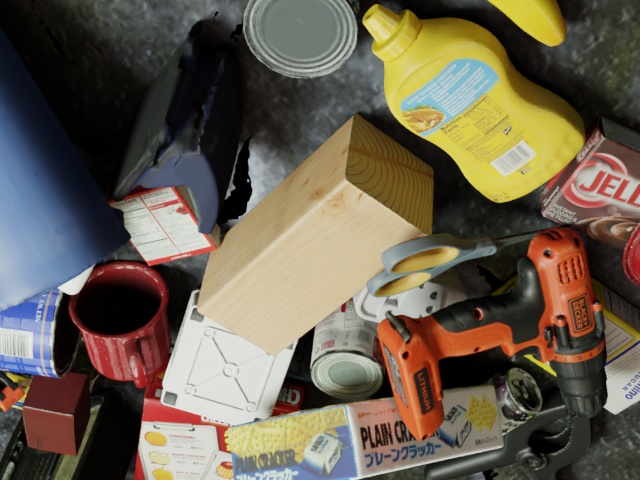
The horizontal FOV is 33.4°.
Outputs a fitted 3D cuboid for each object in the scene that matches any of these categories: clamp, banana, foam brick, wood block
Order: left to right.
[{"bbox_3d":[-0.372,0.128,1.091,0.172,0.039,0.120,7,136,38],"label":"clamp"},{"bbox_3d":[-0.261,0.170,1.061,0.053,0.051,0.078,11,138,0],"label":"foam brick"},{"bbox_3d":[-0.006,0.001,0.915,0.090,0.090,0.206,33,129,-21],"label":"wood block"},{"bbox_3d":[0.089,-0.191,0.754,0.197,0.037,0.070,11,124,-7],"label":"banana"},{"bbox_3d":[0.212,0.220,1.120,0.164,0.036,0.210,15,131,-5],"label":"clamp"}]

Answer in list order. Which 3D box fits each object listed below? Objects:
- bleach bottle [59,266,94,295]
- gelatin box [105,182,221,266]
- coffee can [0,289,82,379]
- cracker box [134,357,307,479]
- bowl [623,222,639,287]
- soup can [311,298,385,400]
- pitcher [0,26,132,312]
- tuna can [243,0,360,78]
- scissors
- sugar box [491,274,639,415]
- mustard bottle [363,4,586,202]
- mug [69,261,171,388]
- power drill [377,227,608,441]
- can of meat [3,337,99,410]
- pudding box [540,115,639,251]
[{"bbox_3d":[-0.311,-0.040,0.925,0.250,0.103,0.068,29,86,-16],"label":"bleach bottle"},{"bbox_3d":[-0.141,-0.022,0.956,0.073,0.030,0.089,-13,132,20],"label":"gelatin box"},{"bbox_3d":[-0.308,0.073,1.023,0.140,0.102,0.103,7,133,3],"label":"coffee can"},{"bbox_3d":[-0.113,0.228,1.159,0.164,0.072,0.214,12,132,-3],"label":"cracker box"},{"bbox_3d":[0.329,0.008,0.853,0.162,0.055,0.162,-11,141,-10],"label":"bowl"},{"bbox_3d":[0.029,0.087,0.981,0.068,0.102,0.068,4,133,4],"label":"soup can"},{"bbox_3d":[-0.264,-0.066,0.811,0.145,0.149,0.243,-27,100,0],"label":"pitcher"},{"bbox_3d":[-0.013,-0.166,0.799,0.086,0.033,0.086,5,133,5],"label":"tuna can"},{"bbox_3d":[0.119,0.015,0.890,0.201,0.016,0.096,-4,153,-41],"label":"scissors"},{"bbox_3d":[0.245,0.088,0.987,0.176,0.048,0.093,32,127,-23],"label":"sugar box"},{"bbox_3d":[0.107,-0.112,0.812,0.191,0.058,0.096,37,129,-23],"label":"mustard bottle"},{"bbox_3d":[-0.182,0.089,1.014,0.093,0.117,0.081,-18,140,-14],"label":"mug"},{"bbox_3d":[0.152,0.098,0.897,0.187,0.057,0.184,-21,114,-10],"label":"power drill"},{"bbox_3d":[-0.283,0.140,1.113,0.102,0.057,0.084,18,134,-8],"label":"can of meat"},{"bbox_3d":[0.251,-0.040,0.870,0.113,0.039,0.090,21,131,-12],"label":"pudding box"}]
